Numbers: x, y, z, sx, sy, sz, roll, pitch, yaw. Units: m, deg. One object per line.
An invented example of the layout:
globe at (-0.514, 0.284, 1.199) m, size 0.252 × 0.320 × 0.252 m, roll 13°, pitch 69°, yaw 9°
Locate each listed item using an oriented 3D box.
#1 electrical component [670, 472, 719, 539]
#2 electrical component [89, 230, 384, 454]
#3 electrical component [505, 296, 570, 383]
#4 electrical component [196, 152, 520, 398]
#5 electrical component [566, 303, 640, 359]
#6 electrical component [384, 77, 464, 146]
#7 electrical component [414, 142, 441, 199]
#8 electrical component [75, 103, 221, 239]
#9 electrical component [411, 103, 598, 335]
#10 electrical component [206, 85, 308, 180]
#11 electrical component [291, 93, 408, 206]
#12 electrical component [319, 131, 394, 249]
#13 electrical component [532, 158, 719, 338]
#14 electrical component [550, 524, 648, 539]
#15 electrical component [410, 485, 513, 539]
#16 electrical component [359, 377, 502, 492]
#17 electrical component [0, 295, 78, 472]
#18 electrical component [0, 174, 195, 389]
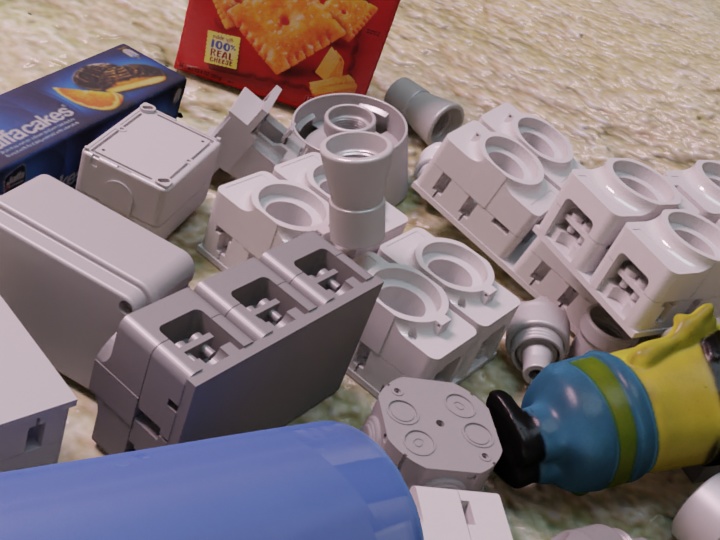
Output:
electrical component at (0.215, 0.151, 0.625) m, size 0.055 × 0.055 × 0.047 m, roll -13°, pitch 44°, yaw -39°
electrical component at (-0.067, 0.046, 0.584) m, size 0.062 × 0.089 × 0.150 m, roll 38°, pitch 38°, yaw 21°
electrical component at (0.118, 0.050, 0.716) m, size 0.043 × 0.043 × 0.062 m, roll 19°, pitch 36°, yaw -3°
electrical component at (0.000, 0.000, 0.706) m, size 0.186 × 0.060 × 0.105 m, roll 37°, pitch 38°, yaw 21°
electrical component at (0.164, 0.052, 0.734) m, size 0.040 × 0.046 × 0.040 m, roll 14°, pitch 36°, yaw -10°
electrical component at (0.053, -0.139, 0.937) m, size 0.044 × 0.044 × 0.065 m, roll -18°, pitch 46°, yaw -42°
electrical component at (0.060, -0.076, 0.860) m, size 0.035 × 0.035 × 0.061 m, roll 23°, pitch 37°, yaw 2°
electrical component at (-0.139, -0.062, 0.714) m, size 0.062 × 0.061 × 0.096 m, roll 26°, pitch 35°, yaw 6°
electrical component at (0.146, -0.039, 0.806) m, size 0.186 × 0.060 × 0.105 m, roll 43°, pitch 39°, yaw 11°
electrical component at (-0.077, -0.089, 0.777) m, size 0.064 × 0.081 × 0.042 m, roll 40°, pitch 33°, yaw -13°
electrical component at (-0.008, -0.093, 0.843) m, size 0.099 × 0.064 × 0.099 m, roll 3°, pitch 40°, yaw -3°
electrical component at (-0.002, -0.046, 0.652) m, size 0.044 × 0.065 × 0.044 m, roll 0°, pitch 31°, yaw 0°
electrical component at (0.225, -0.020, 0.730) m, size 0.186 × 0.060 × 0.105 m, roll -4°, pitch 43°, yaw -38°
electrical component at (0.132, 0.158, 0.580) m, size 0.062 × 0.043 × 0.043 m, roll -3°, pitch 42°, yaw -33°
electrical component at (0.044, 0.156, 0.530) m, size 0.056 × 0.050 × 0.089 m, roll 9°, pitch 37°, yaw -17°
electrical component at (0.036, 0.102, 0.597) m, size 0.080 × 0.051 × 0.080 m, roll 14°, pitch 36°, yaw -10°
electrical component at (-0.241, 0.071, 0.485) m, size 0.186 × 0.060 × 0.105 m, roll -16°, pitch 50°, yaw -41°
electrical component at (-0.159, 0.009, 0.596) m, size 0.113 × 0.078 × 0.057 m, roll 29°, pitch 33°, yaw 10°
